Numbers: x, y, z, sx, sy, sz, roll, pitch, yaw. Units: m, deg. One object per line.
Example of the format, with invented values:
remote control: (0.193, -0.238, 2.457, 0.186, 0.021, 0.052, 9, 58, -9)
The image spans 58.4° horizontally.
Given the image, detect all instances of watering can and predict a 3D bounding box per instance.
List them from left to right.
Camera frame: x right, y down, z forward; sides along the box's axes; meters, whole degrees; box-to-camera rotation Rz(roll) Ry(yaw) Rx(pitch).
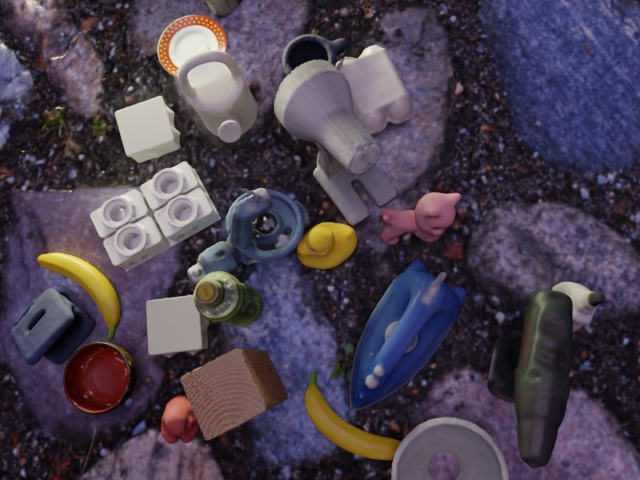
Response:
watering can: (-0.165, -0.243, 0.940, 0.101, 0.194, 0.172, -41, 78, -4)

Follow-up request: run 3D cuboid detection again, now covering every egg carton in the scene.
egg carton: (0.093, -0.258, 0.985, 0.107, 0.069, 0.150, -24, 78, 0)

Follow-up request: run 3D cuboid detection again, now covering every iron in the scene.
iron: (0.119, 0.153, 0.863, 0.118, 0.141, 0.258, 32, 83, 10)

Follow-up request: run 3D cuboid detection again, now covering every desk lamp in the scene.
desk lamp: (0.032, -0.150, 0.895, 0.118, 0.213, 0.203, -36, 78, -3)

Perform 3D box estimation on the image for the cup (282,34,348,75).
cup: (-0.003, -0.298, 0.989, 0.118, 0.095, 0.091, -29, 78, -1)

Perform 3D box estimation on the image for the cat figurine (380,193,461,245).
cat figurine: (0.159, -0.037, 0.911, 0.127, 0.118, 0.067, -6, 78, 4)

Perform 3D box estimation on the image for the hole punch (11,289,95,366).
hole punch: (-0.450, 0.143, 0.939, 0.101, 0.091, 0.109, 38, 84, 11)

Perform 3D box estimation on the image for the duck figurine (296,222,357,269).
duck figurine: (0.009, 0.003, 0.931, 0.104, 0.086, 0.077, -17, 78, 1)

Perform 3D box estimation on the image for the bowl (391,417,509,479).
bowl: (0.190, 0.347, 0.852, 0.167, 0.075, 0.167, -1, 79, 5)

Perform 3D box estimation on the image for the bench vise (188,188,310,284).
bench vise: (-0.109, 0.001, 0.873, 0.121, 0.220, 0.207, 36, 84, 11)

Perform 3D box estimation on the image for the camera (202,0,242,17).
camera: (-0.188, -0.512, 1.044, 0.137, 0.101, 0.143, -41, 78, -4)

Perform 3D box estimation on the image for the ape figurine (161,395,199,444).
ape figurine: (-0.216, 0.281, 0.891, 0.078, 0.092, 0.076, -17, 78, 1)

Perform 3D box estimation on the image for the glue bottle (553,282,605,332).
glue bottle: (0.378, 0.095, 0.837, 0.037, 0.173, 0.078, 11, 80, 7)

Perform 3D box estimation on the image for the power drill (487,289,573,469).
power drill: (0.297, 0.189, 0.807, 0.075, 0.208, 0.230, 11, 80, 7)
